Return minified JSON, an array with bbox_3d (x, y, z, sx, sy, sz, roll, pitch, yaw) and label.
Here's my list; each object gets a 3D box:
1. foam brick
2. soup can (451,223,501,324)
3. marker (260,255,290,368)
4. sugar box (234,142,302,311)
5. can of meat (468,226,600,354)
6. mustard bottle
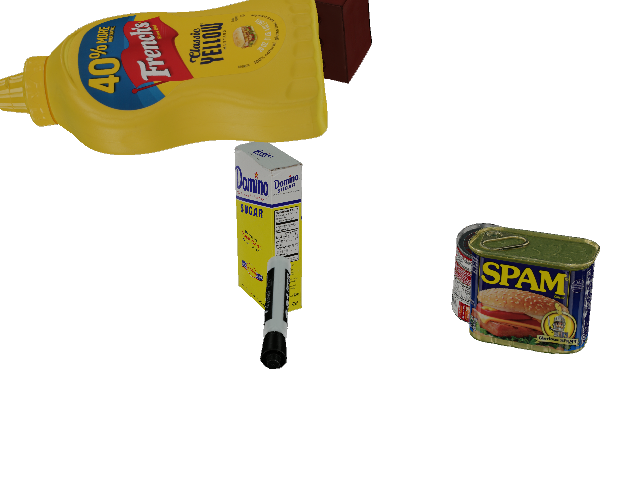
[{"bbox_3d":[0.005,-0.166,0.802,0.053,0.051,0.078,15,-35,18],"label":"foam brick"},{"bbox_3d":[0.188,0.041,1.235,0.068,0.102,0.068,-1,38,0],"label":"soup can"},{"bbox_3d":[-0.033,0.053,0.796,0.020,0.020,0.121,0,34,0],"label":"marker"},{"bbox_3d":[-0.059,-0.014,1.190,0.048,0.176,0.093,-15,28,-26],"label":"sugar box"},{"bbox_3d":[0.172,0.041,0.875,0.102,0.084,0.057,9,25,23],"label":"can of meat"},{"bbox_3d":[-0.094,-0.094,0.625,0.191,0.096,0.058,-6,-36,2],"label":"mustard bottle"}]
